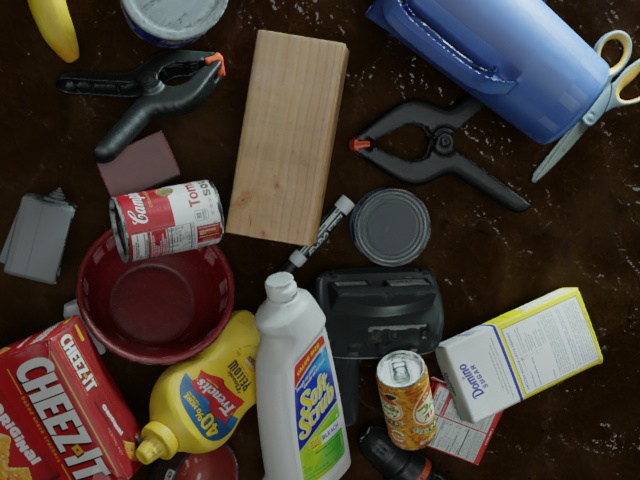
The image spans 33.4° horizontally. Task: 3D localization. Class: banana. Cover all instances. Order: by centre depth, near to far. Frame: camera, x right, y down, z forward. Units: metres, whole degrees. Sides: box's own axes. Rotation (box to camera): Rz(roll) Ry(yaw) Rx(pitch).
[{"bbox_3d":[-0.266,-0.282,1.077,0.069,0.037,0.198,8,96,-11],"label":"banana"}]

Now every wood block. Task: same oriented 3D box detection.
[{"bbox_3d":[-0.032,-0.104,1.104,0.090,0.091,0.206,10,95,4],"label":"wood block"}]

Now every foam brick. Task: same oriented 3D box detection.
[{"bbox_3d":[-0.190,-0.076,1.108,0.078,0.053,0.051,-26,101,-7],"label":"foam brick"}]

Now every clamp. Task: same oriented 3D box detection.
[{"bbox_3d":[-0.183,-0.156,1.095,0.171,0.039,0.120,-31,68,-20],"label":"clamp"},{"bbox_3d":[0.138,-0.098,1.169,0.209,0.036,0.164,-10,94,-10],"label":"clamp"}]

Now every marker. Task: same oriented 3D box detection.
[{"bbox_3d":[-0.008,0.001,1.166,0.020,0.020,0.121,41,89,-12],"label":"marker"}]

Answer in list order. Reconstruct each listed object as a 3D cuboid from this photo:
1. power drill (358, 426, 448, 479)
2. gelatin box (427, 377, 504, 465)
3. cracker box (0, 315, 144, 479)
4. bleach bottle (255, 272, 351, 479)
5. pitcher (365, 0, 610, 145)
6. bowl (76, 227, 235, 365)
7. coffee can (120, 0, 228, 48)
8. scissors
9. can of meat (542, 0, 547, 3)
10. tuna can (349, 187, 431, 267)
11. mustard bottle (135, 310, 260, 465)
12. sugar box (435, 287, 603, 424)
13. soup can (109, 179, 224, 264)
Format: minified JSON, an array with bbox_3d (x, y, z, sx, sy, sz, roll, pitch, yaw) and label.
[{"bbox_3d":[0.073,0.324,1.182,0.184,0.057,0.187,42,75,-10],"label":"power drill"},{"bbox_3d":[0.153,0.206,1.214,0.089,0.030,0.073,22,94,-12],"label":"gelatin box"},{"bbox_3d":[-0.303,0.192,1.073,0.214,0.072,0.164,-23,101,19],"label":"cracker box"},{"bbox_3d":[-0.029,0.151,1.104,0.102,0.068,0.251,-33,127,-36],"label":"bleach bottle"},{"bbox_3d":[0.172,-0.205,1.093,0.243,0.145,0.149,39,83,-5],"label":"pitcher"},{"bbox_3d":[-0.172,0.058,1.108,0.162,0.055,0.162,5,67,-12],"label":"bowl"},{"bbox_3d":[-0.146,-0.244,1.050,0.102,0.140,0.103,-1,97,-10],"label":"coffee can"},{"bbox_3d":[0.298,-0.158,1.201,0.201,0.016,0.096,-34,100,-5],"label":"scissors"},{"bbox_3d":[0.223,-0.305,1.150,0.084,0.057,0.102,-45,102,0],"label":"can of meat"},{"bbox_3d":[0.076,-0.015,1.171,0.086,0.034,0.086,-1,97,-10],"label":"tuna can"},{"bbox_3d":[-0.119,0.162,1.099,0.191,0.058,0.096,-42,110,-37],"label":"mustard bottle"},{"bbox_3d":[0.222,0.127,1.193,0.176,0.048,0.093,-21,93,-14],"label":"sugar box"},{"bbox_3d":[-0.154,-0.020,1.075,0.102,0.069,0.068,-13,99,-19],"label":"soup can"}]
